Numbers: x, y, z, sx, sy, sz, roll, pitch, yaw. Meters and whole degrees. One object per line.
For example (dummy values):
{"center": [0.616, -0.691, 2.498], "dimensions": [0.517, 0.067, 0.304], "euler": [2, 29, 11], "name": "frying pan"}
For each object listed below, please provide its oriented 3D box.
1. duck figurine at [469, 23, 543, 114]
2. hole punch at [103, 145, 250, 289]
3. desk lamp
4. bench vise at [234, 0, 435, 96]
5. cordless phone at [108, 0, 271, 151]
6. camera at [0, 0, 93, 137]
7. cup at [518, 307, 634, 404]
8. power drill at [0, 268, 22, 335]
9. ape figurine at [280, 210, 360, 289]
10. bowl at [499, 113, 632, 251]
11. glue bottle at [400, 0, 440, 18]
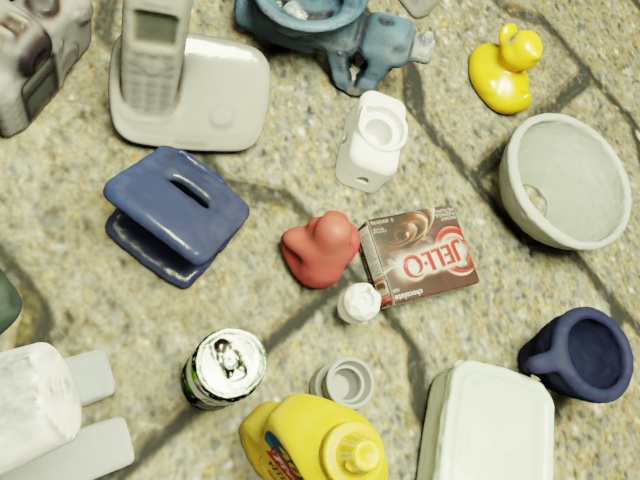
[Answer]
{"center": [0.239, -0.216, 0.707], "dimensions": [0.078, 0.086, 0.104], "euler": [-14, 76, -24], "name": "duck figurine"}
{"center": [-0.124, -0.030, 0.502], "dimensions": [0.109, 0.091, 0.101], "euler": [37, 63, -4], "name": "hole punch"}
{"center": [-0.223, 0.122, 0.341], "dimensions": [0.204, 0.213, 0.118], "euler": [-16, 77, -24], "name": "desk lamp"}
{"center": [0.032, -0.257, 0.571], "dimensions": [0.208, 0.219, 0.121], "euler": [6, 69, -18], "name": "bench vise"}
{"center": [-0.108, -0.158, 0.503], "dimensions": [0.148, 0.184, 0.094], "euler": [-1, 71, -20], "name": "cordless phone"}
{"center": [-0.291, -0.189, 0.494], "dimensions": [0.137, 0.100, 0.143], "euler": [28, 64, -8], "name": "camera"}
{"center": [0.236, 0.123, 0.576], "dimensions": [0.118, 0.094, 0.091], "euler": [-6, 73, -22], "name": "cup"}
{"center": [-0.283, -0.013, 0.372], "dimensions": [0.229, 0.208, 0.076], "euler": [47, 63, 1], "name": "power drill"}
{"center": [0.005, 0.002, 0.537], "dimensions": [0.078, 0.092, 0.076], "euler": [15, 66, -14], "name": "ape figurine"}
{"center": [0.270, -0.058, 0.667], "dimensions": [0.168, 0.074, 0.167], "euler": [7, 69, -18], "name": "bowl"}
{"center": [0.140, -0.346, 0.670], "dimensions": [0.037, 0.173, 0.078], "euler": [-31, 83, -27], "name": "glue bottle"}
